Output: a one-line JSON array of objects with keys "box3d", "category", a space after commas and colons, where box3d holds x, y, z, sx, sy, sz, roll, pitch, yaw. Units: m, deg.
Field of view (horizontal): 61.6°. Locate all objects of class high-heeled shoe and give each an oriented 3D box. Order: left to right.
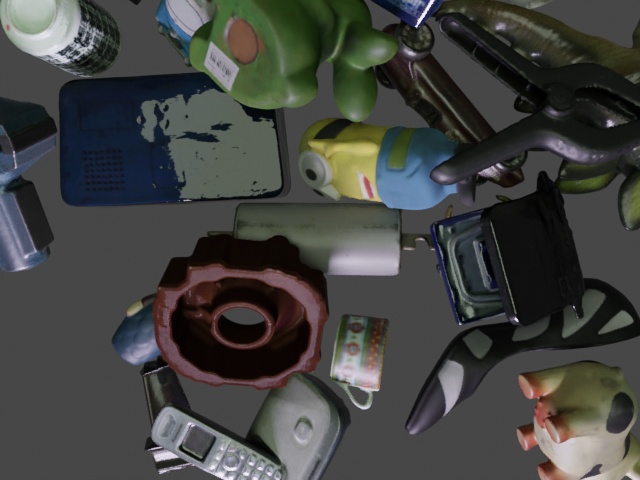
[{"box3d": [0.208, 0.130, 0.545, 0.145, 0.086, 0.249, 36, 79, 17], "category": "high-heeled shoe"}]

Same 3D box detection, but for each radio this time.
[{"box3d": [-0.150, -0.103, 0.566, 0.230, 0.073, 0.131, -3, 94, 2], "category": "radio"}]

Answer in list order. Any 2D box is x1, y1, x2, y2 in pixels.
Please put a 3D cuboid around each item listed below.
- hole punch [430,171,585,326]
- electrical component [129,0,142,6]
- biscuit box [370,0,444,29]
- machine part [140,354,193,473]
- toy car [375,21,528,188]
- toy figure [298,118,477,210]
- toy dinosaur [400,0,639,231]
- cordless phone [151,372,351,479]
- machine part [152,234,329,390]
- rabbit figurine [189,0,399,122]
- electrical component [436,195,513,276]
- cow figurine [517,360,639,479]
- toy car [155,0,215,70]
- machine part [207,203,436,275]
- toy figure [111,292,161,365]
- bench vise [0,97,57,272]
[{"box3d": [0.177, 0.018, 0.509, 0.116, 0.092, 0.142, -13, 85, -30], "category": "hole punch"}, {"box3d": [-0.199, -0.319, 0.554, 0.134, 0.058, 0.115, 36, 99, 0], "category": "electrical component"}, {"box3d": [0.028, -0.272, 0.476, 0.203, 0.063, 0.059, 32, 140, 1], "category": "biscuit box"}, {"box3d": [-0.171, 0.198, 0.613, 0.084, 0.039, 0.138, -9, 97, 10], "category": "machine part"}, {"box3d": [0.123, -0.126, 0.533, 0.053, 0.089, 0.202, -40, 93, -12], "category": "toy car"}, {"box3d": [0.063, -0.075, 0.529, 0.180, 0.089, 0.082, 6, 123, 25], "category": "toy figure"}, {"box3d": [0.306, -0.126, 0.520, 0.471, 0.105, 0.198, 38, 100, 4], "category": "toy dinosaur"}, {"box3d": [-0.075, 0.194, 0.575, 0.184, 0.089, 0.146, 27, 97, -3], "category": "cordless phone"}, {"box3d": [-0.076, 0.073, 0.530, 0.179, 0.056, 0.179, -1, 124, -1], "category": "machine part"}, {"box3d": [-0.004, -0.188, 0.482, 0.159, 0.170, 0.121, 39, 138, 17], "category": "rabbit figurine"}, {"box3d": [0.170, -0.006, 0.567, 0.102, 0.045, 0.078, -10, 94, 4], "category": "electrical component"}, {"box3d": [0.270, 0.193, 0.536, 0.127, 0.086, 0.194, -17, 128, 2], "category": "cow figurine"}, {"box3d": [-0.097, -0.251, 0.532, 0.162, 0.103, 0.109, -37, 91, 4], "category": "toy car"}, {"box3d": [-0.001, -0.002, 0.563, 0.243, 0.079, 0.079, 0, 96, 4], "category": "machine part"}, {"box3d": [-0.159, 0.071, 0.589, 0.154, 0.064, 0.058, -42, 53, 2], "category": "toy figure"}, {"box3d": [-0.382, -0.068, 0.541, 0.241, 0.129, 0.223, 1, 131, 12], "category": "bench vise"}]
